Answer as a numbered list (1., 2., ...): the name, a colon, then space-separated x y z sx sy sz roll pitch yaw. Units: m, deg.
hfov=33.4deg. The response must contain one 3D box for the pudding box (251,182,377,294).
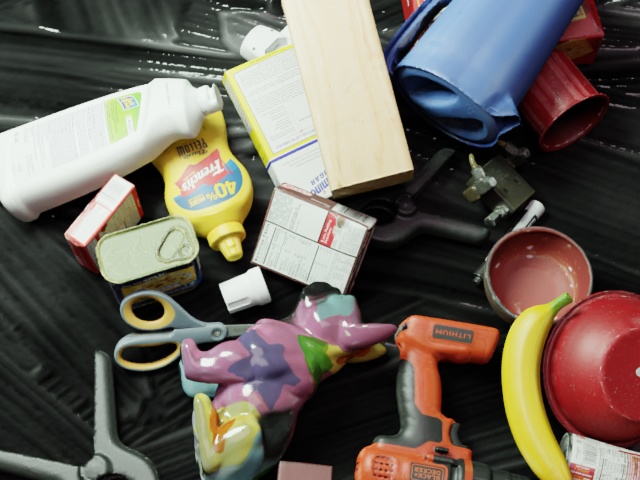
1. pudding box: -0.007 0.001 1.134 0.113 0.039 0.090 23 109 10

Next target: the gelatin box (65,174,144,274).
1. gelatin box: -0.230 -0.017 1.142 0.030 0.073 0.089 31 70 13

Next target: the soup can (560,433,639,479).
1. soup can: 0.284 0.234 1.043 0.102 0.068 0.068 15 67 6

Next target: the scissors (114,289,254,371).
1. scissors: -0.119 0.080 1.108 0.201 0.016 0.096 -17 110 -7

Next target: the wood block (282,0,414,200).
1. wood block: 0.030 -0.156 1.122 0.090 0.091 0.206 -14 85 2

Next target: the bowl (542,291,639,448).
1. bowl: 0.306 0.131 1.063 0.162 0.055 0.162 0 88 -14

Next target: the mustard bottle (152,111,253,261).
1. mustard bottle: -0.127 -0.062 1.173 0.096 0.058 0.192 -21 68 -9

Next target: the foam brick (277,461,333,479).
1. foam brick: -0.016 0.249 1.026 0.053 0.078 0.051 5 65 1

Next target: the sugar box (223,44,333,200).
1. sugar box: -0.029 -0.122 1.186 0.093 0.048 0.176 -25 88 -11

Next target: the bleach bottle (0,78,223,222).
1. bleach bottle: -0.223 -0.106 1.148 0.251 0.068 0.102 -18 66 10

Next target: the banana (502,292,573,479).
1. banana: 0.210 0.147 1.038 0.070 0.037 0.198 -11 68 37

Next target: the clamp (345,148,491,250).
1. clamp: 0.101 -0.026 1.172 0.171 0.039 0.120 -24 64 -14

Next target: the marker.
1. marker: 0.206 0.004 1.171 0.020 0.020 0.121 37 70 14

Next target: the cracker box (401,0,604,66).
1. cracker box: 0.211 -0.282 1.269 0.213 0.072 0.164 -7 66 -3

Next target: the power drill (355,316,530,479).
1. power drill: 0.136 0.177 1.071 0.184 0.057 0.187 11 65 -3

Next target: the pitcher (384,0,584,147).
1. pitcher: 0.189 -0.235 1.155 0.149 0.145 0.242 38 78 -8

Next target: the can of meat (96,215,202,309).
1. can of meat: -0.175 0.026 1.118 0.102 0.084 0.057 -17 67 -8

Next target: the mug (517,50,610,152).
1. mug: 0.274 -0.162 1.216 0.117 0.093 0.081 -9 57 -39

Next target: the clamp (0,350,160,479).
1. clamp: -0.231 0.232 1.051 0.164 0.036 0.210 -33 70 -14
